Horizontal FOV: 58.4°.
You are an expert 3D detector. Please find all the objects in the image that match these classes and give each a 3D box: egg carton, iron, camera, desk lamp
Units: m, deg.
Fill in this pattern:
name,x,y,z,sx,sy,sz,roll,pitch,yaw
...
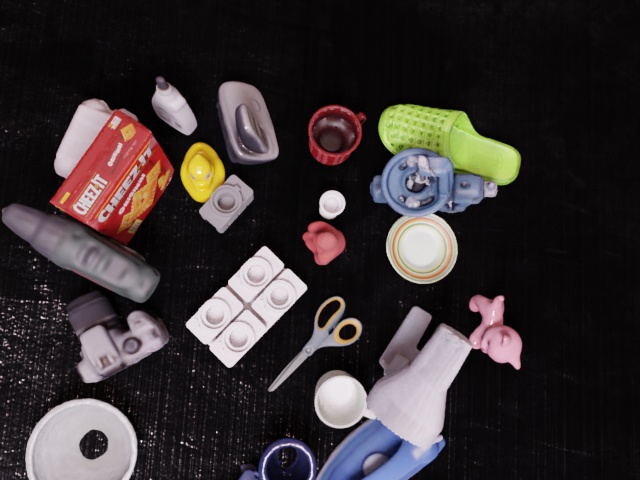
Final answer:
name,x,y,z,sx,sy,sz,roll,pitch,yaw
egg carton,-0.382,-0.164,0.986,0.107,0.069,0.150,20,80,-3
iron,0.088,0.374,0.921,0.258,0.141,0.118,-36,87,-9
camera,-0.341,0.145,0.930,0.143,0.100,0.137,-29,86,-9
desk lamp,0.159,0.209,0.915,0.118,0.213,0.203,32,80,0

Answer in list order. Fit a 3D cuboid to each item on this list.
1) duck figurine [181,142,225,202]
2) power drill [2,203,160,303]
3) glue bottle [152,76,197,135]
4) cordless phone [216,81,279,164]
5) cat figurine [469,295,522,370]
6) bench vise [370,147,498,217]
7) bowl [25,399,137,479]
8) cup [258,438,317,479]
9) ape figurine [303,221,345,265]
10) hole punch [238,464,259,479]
name,x,y,z,sx,sy,sz,roll,pitch,yaw
duck figurine,-0.205,-0.123,0.990,0.077,0.086,0.104,-6,82,-6
power drill,-0.352,0.026,0.891,0.229,0.208,0.076,27,80,-1
glue bottle,-0.250,-0.232,0.957,0.078,0.173,0.037,35,80,0
cordless phone,-0.124,-0.211,0.960,0.094,0.185,0.147,-19,84,-8
cat figurine,0.307,0.156,0.986,0.067,0.117,0.128,1,82,-5
bench vise,0.201,-0.110,0.962,0.207,0.219,0.121,-14,83,-7
bowl,-0.369,0.334,0.913,0.167,0.074,0.167,1,82,-6
cup,-0.062,0.372,0.929,0.091,0.095,0.118,42,80,1
ape figurine,0.009,0.004,0.991,0.076,0.092,0.078,6,81,-5
hole punch,-0.108,0.431,0.918,0.108,0.091,0.101,40,80,1
